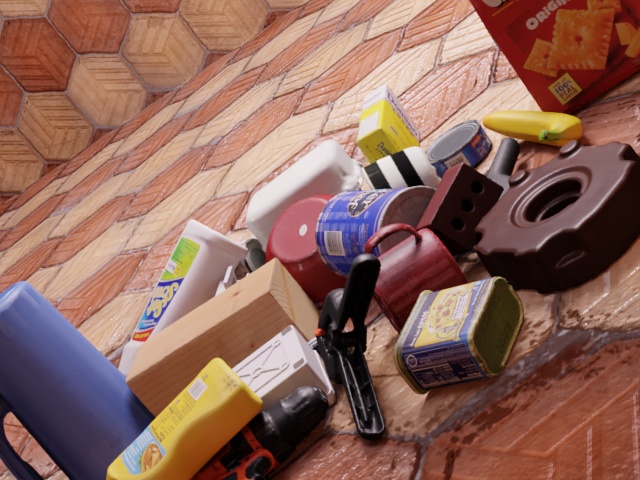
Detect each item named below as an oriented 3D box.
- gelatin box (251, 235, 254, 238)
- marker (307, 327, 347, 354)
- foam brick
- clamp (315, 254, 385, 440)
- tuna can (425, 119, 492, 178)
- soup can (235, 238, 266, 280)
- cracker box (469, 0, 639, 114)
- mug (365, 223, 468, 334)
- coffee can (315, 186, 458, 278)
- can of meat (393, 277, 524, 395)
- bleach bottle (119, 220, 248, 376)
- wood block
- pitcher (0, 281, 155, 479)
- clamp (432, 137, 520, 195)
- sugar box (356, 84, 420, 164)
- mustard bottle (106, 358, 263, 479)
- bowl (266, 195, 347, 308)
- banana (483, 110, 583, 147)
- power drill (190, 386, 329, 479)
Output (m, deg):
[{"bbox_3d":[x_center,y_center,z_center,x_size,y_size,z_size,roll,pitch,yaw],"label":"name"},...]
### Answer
[{"bbox_3d":[-0.069,0.004,1.514,0.073,0.030,0.089,-49,21,-25],"label":"gelatin box"},{"bbox_3d":[-0.023,0.128,1.163,0.121,0.020,0.020,-34,19,12],"label":"marker"},{"bbox_3d":[0.141,-0.031,1.084,0.078,0.053,0.051,-61,9,-14],"label":"foam brick"},{"bbox_3d":[0.028,0.105,1.027,0.036,0.164,0.210,0,-7,-11],"label":"clamp"},{"bbox_3d":[0.172,-0.112,1.337,0.086,0.033,0.086,-34,19,13],"label":"tuna can"},{"bbox_3d":[-0.118,0.046,1.448,0.102,0.068,0.068,-26,22,30],"label":"soup can"},{"bbox_3d":[0.276,-0.264,1.220,0.164,0.213,0.072,-32,19,16],"label":"cracker box"},{"bbox_3d":[0.088,0.033,1.041,0.081,0.117,0.093,-34,25,-2],"label":"mug"},{"bbox_3d":[0.072,-0.006,1.168,0.102,0.102,0.141,-46,20,-20],"label":"coffee can"},{"bbox_3d":[0.124,0.083,0.946,0.084,0.057,0.102,-18,28,40],"label":"can of meat"},{"bbox_3d":[-0.191,0.101,1.383,0.103,0.068,0.251,24,85,58],"label":"bleach bottle"},{"bbox_3d":[-0.111,0.123,1.228,0.206,0.090,0.090,-33,19,17],"label":"wood block"},{"bbox_3d":[-0.306,0.175,1.224,0.145,0.242,0.149,-37,13,15],"label":"pitcher"},{"bbox_3d":[0.189,-0.056,1.172,0.120,0.039,0.171,-44,24,6],"label":"clamp"},{"bbox_3d":[0.096,-0.140,1.451,0.048,0.093,0.176,-29,21,22],"label":"sugar box"},{"bbox_3d":[-0.142,0.199,1.002,0.191,0.058,0.096,-45,22,-8],"label":"mustard bottle"},{"bbox_3d":[-0.008,0.002,1.283,0.162,0.055,0.162,-20,48,24],"label":"bowl"},{"bbox_3d":[0.247,-0.128,1.202,0.198,0.069,0.037,-140,62,-76],"label":"banana"},{"bbox_3d":[-0.053,0.221,0.952,0.184,0.057,0.188,-42,16,1],"label":"power drill"}]
